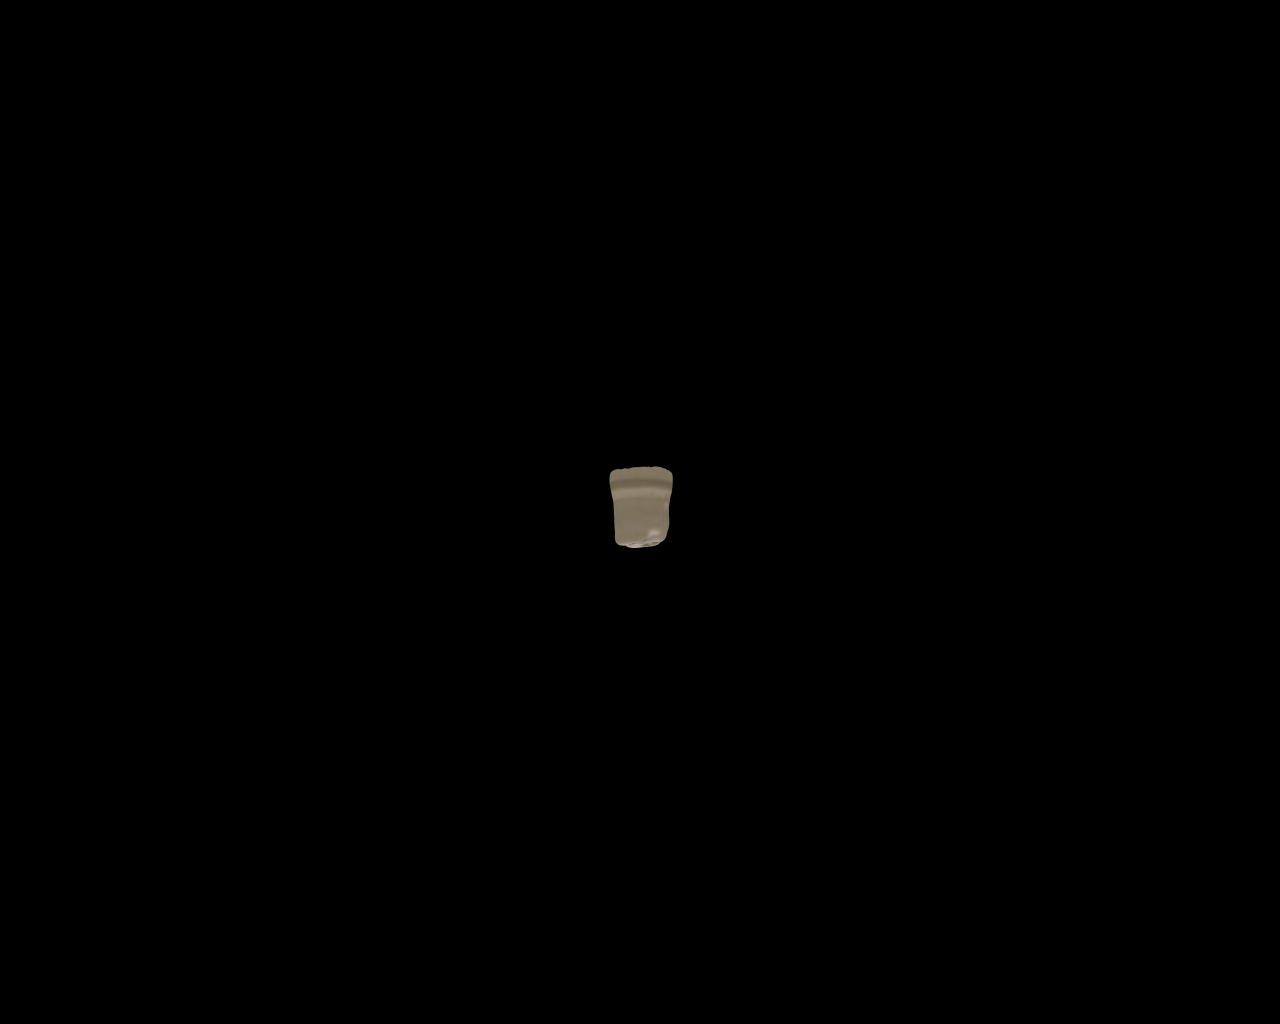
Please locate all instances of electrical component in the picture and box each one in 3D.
[{"bbox_3d":[0.001,-0.003,0.650,0.040,0.046,0.040,0,-7,0],"label":"electrical component"}]
